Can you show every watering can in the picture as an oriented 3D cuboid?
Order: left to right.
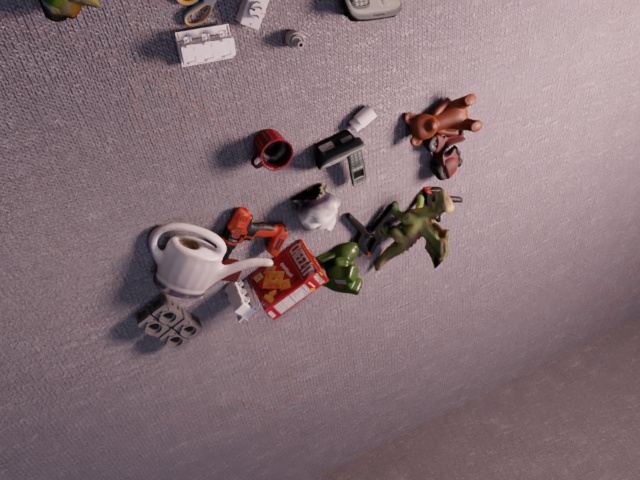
[{"bbox_3d":[-0.327,0.077,1.466,0.346,0.106,0.221,22,114,-16],"label":"watering can"}]

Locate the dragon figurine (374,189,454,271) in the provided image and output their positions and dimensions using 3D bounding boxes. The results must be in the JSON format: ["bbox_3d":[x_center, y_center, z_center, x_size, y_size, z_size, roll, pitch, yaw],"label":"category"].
[{"bbox_3d":[0.322,-0.003,1.712,0.122,0.247,0.402,-1,123,-34],"label":"dragon figurine"}]

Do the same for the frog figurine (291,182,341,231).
[{"bbox_3d":[0.005,-0.078,1.556,0.139,0.123,0.156,-41,125,-22],"label":"frog figurine"}]
